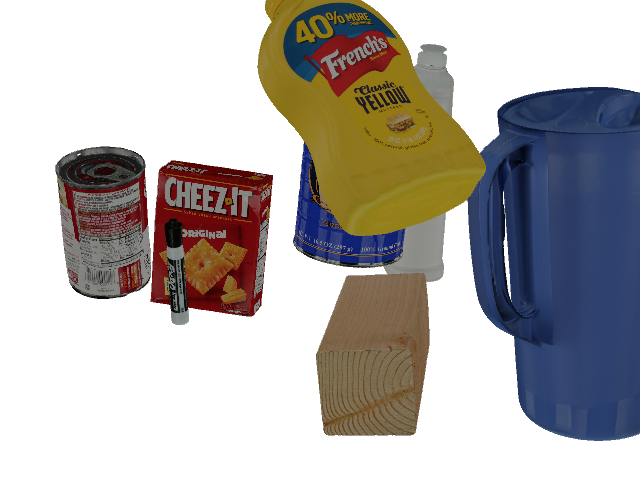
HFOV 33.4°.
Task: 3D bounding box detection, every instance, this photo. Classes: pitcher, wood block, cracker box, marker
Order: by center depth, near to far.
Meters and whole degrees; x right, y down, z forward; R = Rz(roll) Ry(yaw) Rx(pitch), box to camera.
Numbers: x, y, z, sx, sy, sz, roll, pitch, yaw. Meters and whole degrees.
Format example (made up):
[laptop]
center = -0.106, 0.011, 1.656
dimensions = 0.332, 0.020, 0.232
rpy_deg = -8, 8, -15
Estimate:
[pitcher]
center = 0.187, 0.019, 0.764
dimensions = 0.149, 0.243, 0.145
rpy_deg = 1, 20, 13
[wood block]
center = 0.059, 0.110, 1.088
dimensions = 0.091, 0.090, 0.206
rpy_deg = -2, 18, 10
[marker]
center = -0.149, 0.032, 1.107
dimensions = 0.020, 0.121, 0.020
rpy_deg = 0, 28, 0
[cracker box]
center = -0.166, -0.001, 1.616
dimensions = 0.164, 0.214, 0.072
rpy_deg = 9, 18, 9

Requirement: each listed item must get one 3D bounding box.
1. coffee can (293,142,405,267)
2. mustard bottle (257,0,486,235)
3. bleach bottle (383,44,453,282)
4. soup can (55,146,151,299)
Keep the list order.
[coffee can]
center = 0.032, -0.059, 0.958
dimensions = 0.103, 0.140, 0.103
rpy_deg = 5, 20, -2
[mustard bottle]
center = 0.016, -0.097, 0.658
dimensions = 0.096, 0.192, 0.058
rpy_deg = -18, -26, -25
[bleach bottle]
center = 0.110, -0.087, 1.169
dimensions = 0.068, 0.251, 0.102
rpy_deg = 0, 26, -9
[soup can]
center = -0.168, -0.013, 0.837
dimensions = 0.068, 0.102, 0.068
rpy_deg = 1, 30, -1
